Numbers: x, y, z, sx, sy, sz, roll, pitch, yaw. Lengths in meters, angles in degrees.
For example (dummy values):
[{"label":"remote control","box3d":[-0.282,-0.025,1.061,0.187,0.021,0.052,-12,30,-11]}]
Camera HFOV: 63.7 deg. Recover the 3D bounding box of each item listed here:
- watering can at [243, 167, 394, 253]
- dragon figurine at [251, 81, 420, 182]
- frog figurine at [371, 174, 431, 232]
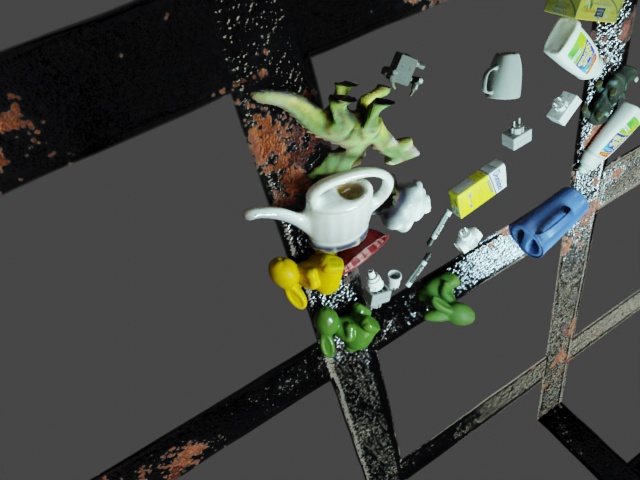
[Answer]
[{"label":"watering can","box3d":[0.003,-0.058,1.147,0.349,0.106,0.219,-18,144,-14]},{"label":"dragon figurine","box3d":[0.038,-0.212,1.095,0.411,0.125,0.237,-4,131,-22]},{"label":"frog figurine","box3d":[0.224,-0.083,1.293,0.158,0.123,0.137,18,91,-29]}]
